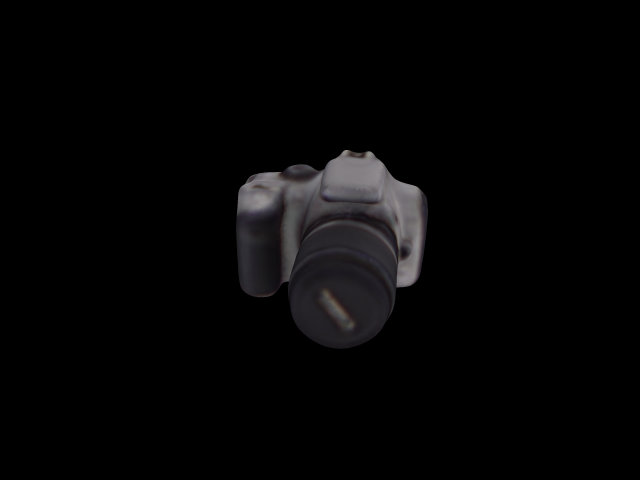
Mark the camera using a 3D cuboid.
[{"bbox_3d":[0.004,0.001,0.400,0.143,0.101,0.137,4,29,7],"label":"camera"}]
